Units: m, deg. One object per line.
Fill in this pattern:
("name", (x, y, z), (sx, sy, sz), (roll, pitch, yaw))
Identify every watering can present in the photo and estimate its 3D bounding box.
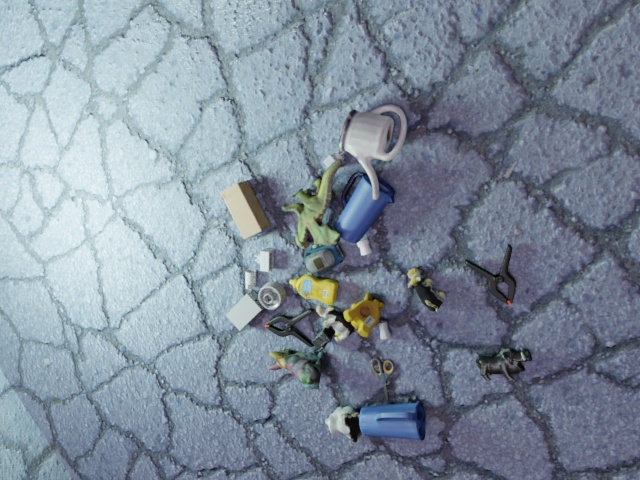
("watering can", (0.165, -0.318, 1.763), (0.225, 0.102, 0.351), (16, 78, 22))

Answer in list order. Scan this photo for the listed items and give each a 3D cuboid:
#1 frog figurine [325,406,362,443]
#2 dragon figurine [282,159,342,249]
("frog figurine", (0.103, 0.741, 2.084), (0.137, 0.125, 0.157), (48, 150, -6))
("dragon figurine", (0.006, -0.094, 1.869), (0.403, 0.124, 0.244), (-37, 81, 46))
